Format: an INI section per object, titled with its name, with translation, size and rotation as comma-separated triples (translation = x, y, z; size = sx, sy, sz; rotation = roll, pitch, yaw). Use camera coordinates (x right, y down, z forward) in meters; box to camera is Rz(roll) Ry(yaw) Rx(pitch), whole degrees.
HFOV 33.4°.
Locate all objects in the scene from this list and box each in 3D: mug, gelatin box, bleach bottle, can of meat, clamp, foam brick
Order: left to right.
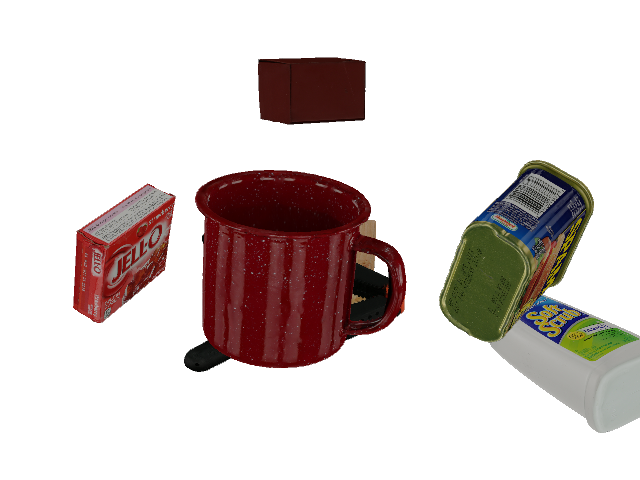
[gelatin box]
translation = -0.148, 0.009, 0.803
size = 0.030, 0.073, 0.089
rotation = 25, 36, 16
[clamp]
translation = -0.027, 0.063, 1.011
size = 0.210, 0.164, 0.036
rotation = 5, -41, 7
[mug]
translation = -0.011, 0.018, 0.574
size = 0.117, 0.081, 0.093
rotation = 11, 24, 14
[foam brick]
translation = -0.007, -0.127, 0.902
size = 0.078, 0.051, 0.053
rotation = -7, 16, -32
[can of meat]
translation = 0.130, 0.010, 0.720
size = 0.057, 0.102, 0.083
rotation = 34, 49, 20
[bleach bottle]
translation = 0.214, 0.095, 1.044
size = 0.102, 0.068, 0.251
rotation = -17, 27, -28

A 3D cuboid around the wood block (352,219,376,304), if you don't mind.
[wood block]
translation = 0.037, 0.044, 1.650
size = 0.091, 0.090, 0.206
rotation = 3, 23, 4
